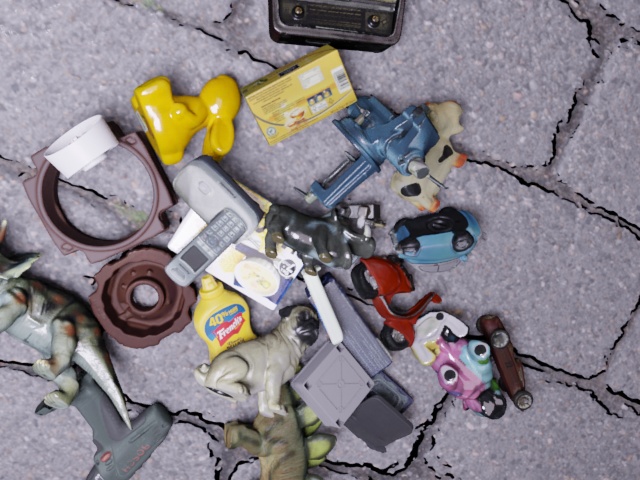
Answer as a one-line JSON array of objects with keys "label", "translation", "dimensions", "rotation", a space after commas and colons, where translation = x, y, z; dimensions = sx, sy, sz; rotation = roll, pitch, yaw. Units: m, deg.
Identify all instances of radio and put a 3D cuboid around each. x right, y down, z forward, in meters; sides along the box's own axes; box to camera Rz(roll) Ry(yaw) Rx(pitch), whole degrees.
[{"label": "radio", "translation": [0.025, -0.395, 0.907], "dimensions": [0.230, 0.073, 0.131], "rotation": [2, 97, -9]}]

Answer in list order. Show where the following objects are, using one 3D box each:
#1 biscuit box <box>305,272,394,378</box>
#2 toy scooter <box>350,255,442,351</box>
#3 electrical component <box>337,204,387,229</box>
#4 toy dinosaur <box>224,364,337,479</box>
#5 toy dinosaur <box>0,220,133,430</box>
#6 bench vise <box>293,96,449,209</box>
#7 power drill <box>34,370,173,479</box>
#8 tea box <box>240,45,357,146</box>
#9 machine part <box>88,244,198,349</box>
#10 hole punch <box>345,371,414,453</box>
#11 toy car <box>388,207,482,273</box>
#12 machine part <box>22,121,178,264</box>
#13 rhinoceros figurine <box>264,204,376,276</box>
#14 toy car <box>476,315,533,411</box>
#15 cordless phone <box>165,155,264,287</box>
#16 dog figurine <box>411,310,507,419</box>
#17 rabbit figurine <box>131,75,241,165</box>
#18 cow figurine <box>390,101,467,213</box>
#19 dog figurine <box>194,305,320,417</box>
[{"label": "biscuit box", "translation": [0.052, 0.157, 0.994], "dimensions": [0.063, 0.059, 0.202], "rotation": [-35, 102, -2]}, {"label": "toy scooter", "translation": [0.147, 0.100, 0.986], "dimensions": [0.135, 0.075, 0.184], "rotation": [-26, 85, -13]}, {"label": "electrical component", "translation": [0.078, -0.041, 0.957], "dimensions": [0.078, 0.102, 0.045], "rotation": [-2, 91, 13]}, {"label": "toy dinosaur", "translation": [-0.076, 0.361, 0.985], "dimensions": [0.198, 0.105, 0.470], "rotation": [-2, 93, -17]}, {"label": "toy dinosaur", "translation": [-0.440, 0.132, 0.863], "dimensions": [0.131, 0.192, 0.404], "rotation": [-29, 118, 35]}, {"label": "bench vise", "translation": [0.075, -0.131, 0.902], "dimensions": [0.240, 0.128, 0.224], "rotation": [-42, 59, 9]}, {"label": "power drill", "translation": [-0.394, 0.341, 0.937], "dimensions": [0.232, 0.086, 0.207], "rotation": [-38, 98, -4]}, {"label": "tea box", "translation": [-0.036, -0.243, 0.902], "dimensions": [0.170, 0.068, 0.098], "rotation": [-25, 121, 0]}, {"label": "machine part", "translation": [-0.302, 0.096, 0.930], "dimensions": [0.179, 0.056, 0.179], "rotation": [-1, 99, -9]}, {"label": "hole punch", "translation": [0.108, 0.320, 1.023], "dimensions": [0.142, 0.092, 0.116], "rotation": [43, 120, -15]}, {"label": "toy car", "translation": [0.212, 0.011, 0.983], "dimensions": [0.162, 0.109, 0.102], "rotation": [-13, 123, 1]}, {"label": "machine part", "translation": [-0.355, -0.077, 0.883], "dimensions": [0.201, 0.087, 0.201], "rotation": [-25, 100, -5]}, {"label": "rhinoceros figurine", "translation": [-0.002, -0.003, 0.888], "dimensions": [0.190, 0.073, 0.112], "rotation": [17, 54, -8]}, {"label": "toy car", "translation": [0.362, 0.235, 1.041], "dimensions": [0.053, 0.089, 0.202], "rotation": [-25, 100, -1]}, {"label": "cordless phone", "translation": [-0.196, -0.028, 0.850], "dimensions": [0.184, 0.089, 0.146], "rotation": [-44, 101, 2]}, {"label": "dog figurine", "translation": [0.270, 0.248, 1.028], "dimensions": [0.108, 0.192, 0.219], "rotation": [-41, 136, -5]}, {"label": "rabbit figurine", "translation": [-0.200, -0.205, 0.879], "dimensions": [0.173, 0.122, 0.162], "rotation": [-32, 95, -23]}, {"label": "cow figurine", "translation": [0.194, -0.160, 0.966], "dimensions": [0.127, 0.085, 0.195], "rotation": [28, 93, -18]}, {"label": "dog figurine", "translation": [-0.100, 0.181, 0.907], "dimensions": [0.172, 0.121, 0.190], "rotation": [30, 61, -22]}]
